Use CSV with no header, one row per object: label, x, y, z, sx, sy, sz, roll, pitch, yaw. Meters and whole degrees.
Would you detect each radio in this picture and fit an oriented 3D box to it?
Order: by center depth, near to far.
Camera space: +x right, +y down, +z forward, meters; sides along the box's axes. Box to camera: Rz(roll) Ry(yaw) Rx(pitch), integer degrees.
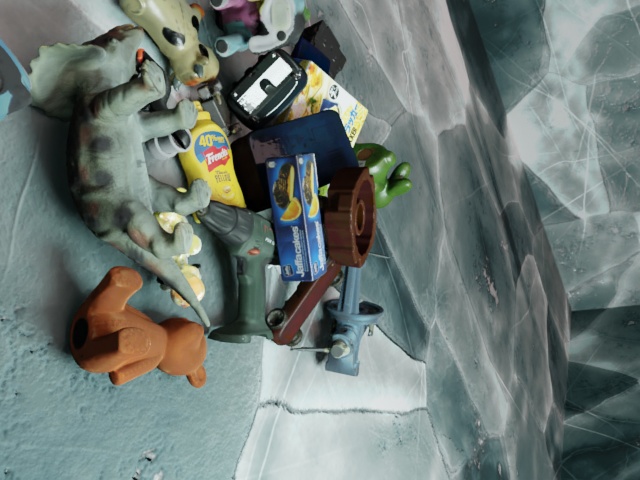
radio,-0.044,-0.146,0.961,0.229,0.073,0.131,-27,100,-39

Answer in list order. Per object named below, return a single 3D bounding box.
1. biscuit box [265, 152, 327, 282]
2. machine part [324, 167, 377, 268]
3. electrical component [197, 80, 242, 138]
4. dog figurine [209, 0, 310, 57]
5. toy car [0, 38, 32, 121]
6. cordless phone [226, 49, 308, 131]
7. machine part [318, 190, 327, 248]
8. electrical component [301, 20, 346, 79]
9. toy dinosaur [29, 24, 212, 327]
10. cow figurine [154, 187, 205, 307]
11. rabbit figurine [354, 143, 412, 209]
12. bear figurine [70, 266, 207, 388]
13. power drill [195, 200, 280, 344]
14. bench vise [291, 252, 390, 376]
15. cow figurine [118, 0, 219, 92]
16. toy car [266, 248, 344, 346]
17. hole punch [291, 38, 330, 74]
biscuit box,-0.036,-0.035,0.862,0.059,0.063,0.202,-25,109,-61
machine part,0.055,-0.041,0.945,0.179,0.056,0.179,4,90,-72
electrical component,-0.167,-0.217,0.903,0.078,0.045,0.102,-82,153,-60
dog figurine,-0.103,-0.391,0.927,0.219,0.192,0.108,-75,159,-61
toy car,-0.380,-0.148,0.540,0.109,0.103,0.162,56,28,-32
cordless phone,-0.112,-0.288,0.992,0.088,0.146,0.184,43,5,-29
machine part,-0.002,-0.003,1.015,0.243,0.079,0.079,79,21,-53
electrical component,0.003,-0.429,1.232,0.114,0.058,0.134,52,42,-36
toy dinosaur,-0.248,-0.084,0.665,0.131,0.192,0.404,-11,97,-72
cow figurine,-0.207,0.015,0.757,0.068,0.098,0.167,-10,81,-22
rabbit figurine,0.139,-0.148,1.283,0.170,0.159,0.121,63,24,-47
bear figurine,-0.207,0.124,0.690,0.195,0.132,0.120,20,44,-45
power drill,-0.125,0.054,0.839,0.232,0.086,0.207,15,74,-62
bench vise,0.059,0.134,1.060,0.223,0.129,0.240,-10,108,-64
cow figurine,-0.229,-0.323,0.836,0.194,0.086,0.127,46,39,-41
toy car,-0.026,0.100,0.974,0.202,0.053,0.089,-55,141,-16
hole punch,-0.042,-0.343,1.114,0.142,0.092,0.115,20,67,-55
